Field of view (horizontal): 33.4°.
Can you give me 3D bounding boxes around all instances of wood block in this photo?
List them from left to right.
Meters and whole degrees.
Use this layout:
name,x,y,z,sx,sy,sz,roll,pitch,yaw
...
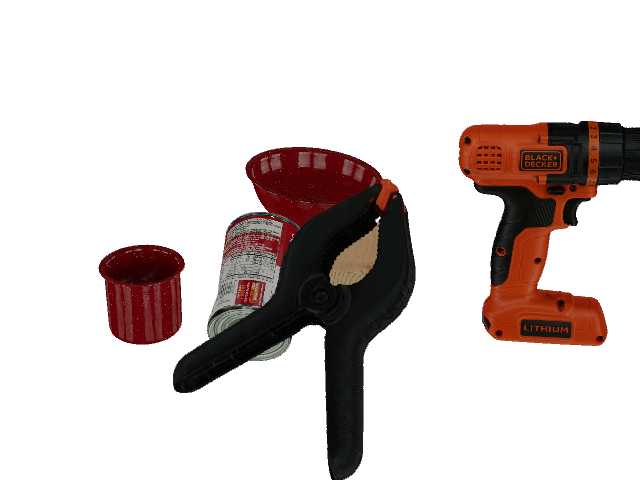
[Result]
name,x,y,z,sx,sy,sz,roll,pitch,yaw
wood block,0.044,0.048,1.649,0.091,0.090,0.206,3,23,4

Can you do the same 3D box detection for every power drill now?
name,x,y,z,sx,sy,sz,roll,pitch,yaw
power drill,0.207,-0.008,0.889,0.184,0.188,0.057,3,18,11

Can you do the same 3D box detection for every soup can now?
name,x,y,z,sx,sy,sz,roll,pitch,yaw
soup can,-0.050,0.036,0.852,0.068,0.102,0.068,4,-43,4

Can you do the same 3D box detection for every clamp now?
name,x,y,z,sx,sy,sz,roll,pitch,yaw
clamp,0.009,0.047,0.605,0.120,0.171,0.039,36,-9,18

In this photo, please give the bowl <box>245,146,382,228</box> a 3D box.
name,x,y,z,sx,sy,sz,roll,pitch,yaw
bowl,-0.010,-0.055,1.248,0.162,0.055,0.162,6,27,-3

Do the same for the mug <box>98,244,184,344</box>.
name,x,y,z,sx,sy,sz,roll,pitch,yaw
mug,-0.204,0.057,1.189,0.117,0.081,0.093,25,36,38
